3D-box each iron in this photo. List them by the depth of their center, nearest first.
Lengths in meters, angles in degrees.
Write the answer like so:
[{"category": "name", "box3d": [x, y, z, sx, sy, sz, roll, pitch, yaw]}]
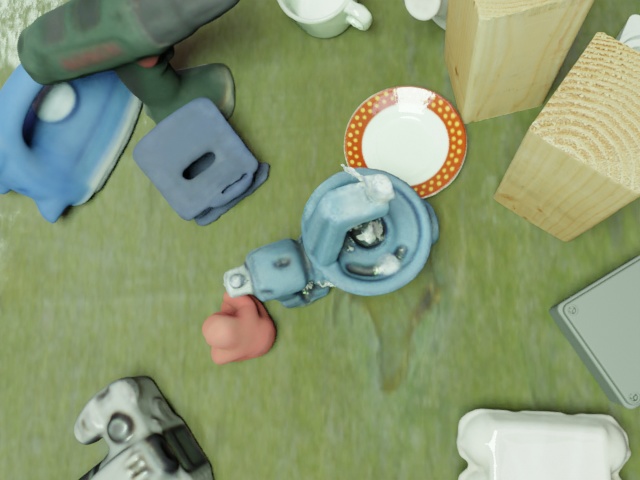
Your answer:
[{"category": "iron", "box3d": [-0.285, -0.157, 0.627, 0.118, 0.141, 0.258, 26, 85, 13]}]

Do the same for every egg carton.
[{"category": "egg carton", "box3d": [0.201, 0.210, 0.520, 0.150, 0.069, 0.107, -1, 80, 9]}]

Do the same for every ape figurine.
[{"category": "ape figurine", "box3d": [-0.088, 0.090, 0.576, 0.076, 0.092, 0.078, 31, 86, 13]}]

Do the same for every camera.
[{"category": "camera", "box3d": [-0.203, 0.229, 0.567, 0.137, 0.101, 0.143, -39, 76, 1]}]

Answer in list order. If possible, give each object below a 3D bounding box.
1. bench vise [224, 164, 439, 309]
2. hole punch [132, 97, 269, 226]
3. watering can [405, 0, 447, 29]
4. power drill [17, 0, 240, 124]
[{"category": "bench vise", "box3d": [0.012, 0.011, 0.508, 0.207, 0.220, 0.121, -39, 76, 1]}, {"category": "hole punch", "box3d": [-0.125, -0.082, 0.613, 0.108, 0.091, 0.101, -38, 76, 2]}, {"category": "watering can", "box3d": [0.150, -0.283, 0.549, 0.100, 0.194, 0.173, 16, 83, 12]}, {"category": "power drill", "box3d": [-0.162, -0.186, 0.577, 0.229, 0.208, 0.075, -9, 79, 8]}]
